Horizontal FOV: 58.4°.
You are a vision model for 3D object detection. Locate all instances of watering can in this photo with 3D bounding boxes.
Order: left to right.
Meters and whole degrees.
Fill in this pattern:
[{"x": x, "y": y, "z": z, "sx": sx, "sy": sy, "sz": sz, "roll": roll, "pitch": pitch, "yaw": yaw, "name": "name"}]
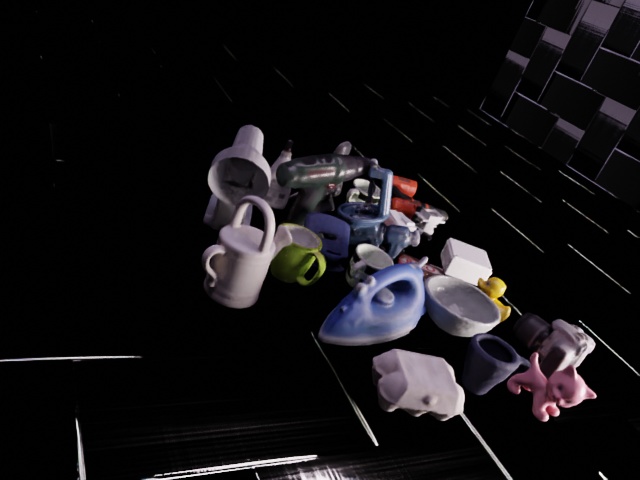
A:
[{"x": -0.125, "y": 0.011, "z": 0.995, "sx": 0.100, "sy": 0.194, "sz": 0.173, "roll": 29, "pitch": 27, "yaw": 13, "name": "watering can"}]

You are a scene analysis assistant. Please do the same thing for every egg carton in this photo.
[{"x": 0.158, "y": 0.237, "z": 0.930, "sx": 0.150, "sy": 0.069, "sz": 0.107, "roll": 14, "pitch": 28, "yaw": -17, "name": "egg carton"}]

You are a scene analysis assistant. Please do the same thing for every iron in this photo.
[{"x": 0.108, "y": 0.104, "z": 1.059, "sx": 0.118, "sy": 0.141, "sz": 0.259, "roll": 39, "pitch": 31, "yaw": 31, "name": "iron"}]

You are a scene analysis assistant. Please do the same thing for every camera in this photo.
[{"x": 0.489, "y": 0.206, "z": 1.208, "sx": 0.144, "sy": 0.101, "sz": 0.136, "roll": -7, "pitch": 38, "yaw": -44, "name": "camera"}]

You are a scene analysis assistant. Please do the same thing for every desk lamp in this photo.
[{"x": -0.171, "y": -0.120, "z": 1.182, "sx": 0.118, "sy": 0.213, "sz": 0.203, "roll": 16, "pitch": 27, "yaw": -12, "name": "desk lamp"}]

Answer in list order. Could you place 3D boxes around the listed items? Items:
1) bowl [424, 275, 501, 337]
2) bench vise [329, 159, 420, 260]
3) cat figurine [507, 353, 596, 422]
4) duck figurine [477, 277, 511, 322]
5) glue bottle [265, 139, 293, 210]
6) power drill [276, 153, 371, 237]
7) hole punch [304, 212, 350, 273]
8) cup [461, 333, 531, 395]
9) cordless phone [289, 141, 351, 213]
[{"x": 0.281, "y": 0.148, "z": 1.186, "sx": 0.167, "sy": 0.075, "sz": 0.167, "roll": 18, "pitch": 27, "yaw": -9, "name": "bowl"}, {"x": 0.139, "y": -0.068, "z": 1.316, "sx": 0.208, "sy": 0.220, "sz": 0.121, "roll": 17, "pitch": 27, "yaw": -11, "name": "bench vise"}, {"x": 0.421, "y": 0.260, "z": 1.035, "sx": 0.067, "sy": 0.118, "sz": 0.127, "roll": -2, "pitch": 35, "yaw": -39, "name": "cat figurine"}, {"x": 0.389, "y": 0.128, "z": 1.294, "sx": 0.104, "sy": 0.086, "sz": 0.078, "roll": 34, "pitch": 29, "yaw": 23, "name": "duck figurine"}, {"x": -0.094, "y": -0.158, "z": 1.358, "sx": 0.078, "sy": 0.173, "sz": 0.037, "roll": 14, "pitch": 27, "yaw": -16, "name": "glue bottle"}, {"x": -0.005, "y": -0.101, "z": 1.281, "sx": 0.230, "sy": 0.208, "sz": 0.075, "roll": 1, "pitch": 33, "yaw": -37, "name": "power drill"}, {"x": 0.011, "y": 0.004, "z": 1.228, "sx": 0.109, "sy": 0.091, "sz": 0.101, "roll": 15, "pitch": 27, "yaw": -14, "name": "hole punch"}, {"x": 0.306, "y": 0.232, "z": 1.024, "sx": 0.118, "sy": 0.095, "sz": 0.091, "roll": 19, "pitch": 27, "yaw": -7, "name": "cup"}, {"x": 0.009, "y": -0.161, "z": 1.430, "sx": 0.094, "sy": 0.185, "sz": 0.148, "roll": 30, "pitch": 27, "yaw": 15, "name": "cordless phone"}]
